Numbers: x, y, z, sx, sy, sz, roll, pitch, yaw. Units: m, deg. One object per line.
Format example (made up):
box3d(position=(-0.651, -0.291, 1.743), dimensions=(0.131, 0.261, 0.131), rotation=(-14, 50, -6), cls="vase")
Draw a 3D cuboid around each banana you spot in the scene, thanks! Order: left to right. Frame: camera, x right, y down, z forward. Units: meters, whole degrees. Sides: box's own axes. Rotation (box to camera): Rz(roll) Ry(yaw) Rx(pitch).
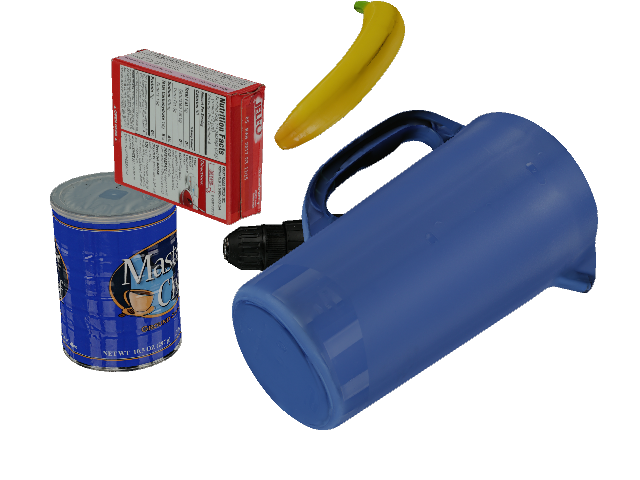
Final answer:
box3d(position=(0.028, -0.147, 0.905), dimensions=(0.070, 0.197, 0.037), rotation=(-17, -57, 44), cls="banana")

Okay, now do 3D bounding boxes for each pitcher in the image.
box3d(position=(0.056, 0.013, 0.729), dimensions=(0.242, 0.145, 0.149), rotation=(-32, 24, -27), cls="pitcher")

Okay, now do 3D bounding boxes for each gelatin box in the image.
box3d(position=(-0.071, -0.056, 0.572), dimensions=(0.089, 0.073, 0.030), rotation=(20, 31, 31), cls="gelatin box")

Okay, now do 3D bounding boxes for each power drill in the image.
box3d(position=(-0.004, 0.056, 1.018), dimensions=(0.184, 0.188, 0.057), rotation=(0, 44, -9), cls="power drill")

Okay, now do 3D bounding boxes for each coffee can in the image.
box3d(position=(-0.170, 0.024, 0.899), dimensions=(0.103, 0.140, 0.103), rotation=(1, 23, -1), cls="coffee can")
